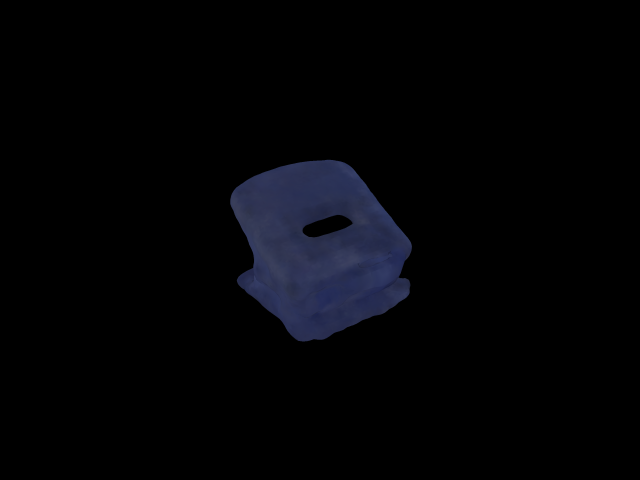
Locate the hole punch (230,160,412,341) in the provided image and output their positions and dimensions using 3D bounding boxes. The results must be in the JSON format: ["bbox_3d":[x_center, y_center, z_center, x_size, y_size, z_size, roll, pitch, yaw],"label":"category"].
[{"bbox_3d":[0.004,0.001,0.400,0.109,0.091,0.100,-19,34,-31],"label":"hole punch"}]
